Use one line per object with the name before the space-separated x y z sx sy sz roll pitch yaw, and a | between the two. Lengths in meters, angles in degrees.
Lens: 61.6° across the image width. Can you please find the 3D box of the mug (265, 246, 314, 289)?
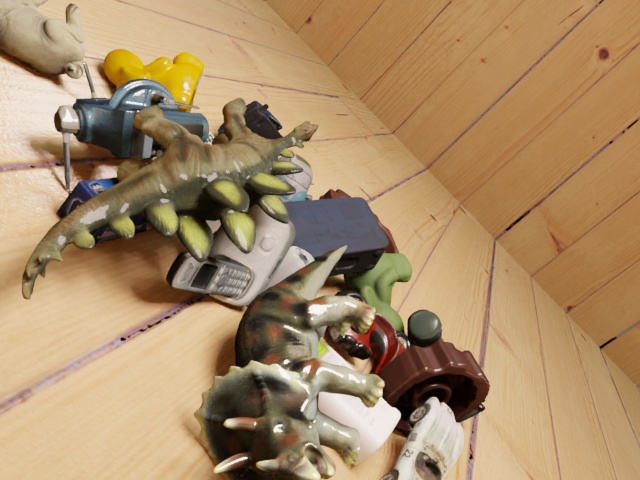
mug | -0.046 0.067 0.812 0.109 0.107 0.081 29 28 -30

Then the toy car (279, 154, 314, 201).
toy car | -0.062 -0.128 1.134 0.109 0.103 0.162 35 26 -26

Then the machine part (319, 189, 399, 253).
machine part | 0.076 -0.005 1.184 0.201 0.087 0.201 34 25 -30

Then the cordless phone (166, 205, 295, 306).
cordless phone | -0.122 0.010 0.703 0.089 0.146 0.184 33 4 20

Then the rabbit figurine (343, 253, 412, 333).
rabbit figurine | 0.110 0.112 1.006 0.159 0.121 0.170 15 52 -46

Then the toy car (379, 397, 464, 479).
toy car | 0.140 0.302 0.724 0.073 0.056 0.202 48 47 -7

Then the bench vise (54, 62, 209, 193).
bench vise | -0.293 -0.172 0.775 0.241 0.128 0.223 26 35 37

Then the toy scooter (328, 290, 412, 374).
toy scooter | 0.077 0.172 0.891 0.184 0.075 0.135 37 36 -12

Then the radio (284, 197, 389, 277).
radio | -0.002 -0.003 0.939 0.229 0.073 0.131 -8 51 -29

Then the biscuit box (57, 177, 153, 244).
biscuit box | -0.246 -0.047 0.721 0.063 0.059 0.202 48 22 6

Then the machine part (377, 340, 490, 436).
machine part | 0.165 0.229 0.823 0.179 0.179 0.056 30 23 -33

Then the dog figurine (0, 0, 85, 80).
dog figurine | -0.458 -0.301 0.773 0.172 0.121 0.190 46 36 9

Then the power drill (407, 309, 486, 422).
power drill | 0.229 0.231 1.005 0.231 0.086 0.207 61 10 -60

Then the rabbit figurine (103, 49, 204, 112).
rabbit figurine | -0.317 -0.285 0.987 0.173 0.121 0.162 25 36 -12

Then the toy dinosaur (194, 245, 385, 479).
toy dinosaur | -0.036 0.127 0.636 0.192 0.131 0.405 16 33 -16

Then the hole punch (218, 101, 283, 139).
hole punch | -0.143 -0.227 1.135 0.115 0.142 0.092 48 19 -33

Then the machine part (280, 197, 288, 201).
machine part | -0.057 -0.044 1.058 0.139 0.039 0.084 35 50 -20

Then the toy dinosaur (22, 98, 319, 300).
toy dinosaur | -0.146 -0.070 0.637 0.199 0.105 0.471 38 44 23
